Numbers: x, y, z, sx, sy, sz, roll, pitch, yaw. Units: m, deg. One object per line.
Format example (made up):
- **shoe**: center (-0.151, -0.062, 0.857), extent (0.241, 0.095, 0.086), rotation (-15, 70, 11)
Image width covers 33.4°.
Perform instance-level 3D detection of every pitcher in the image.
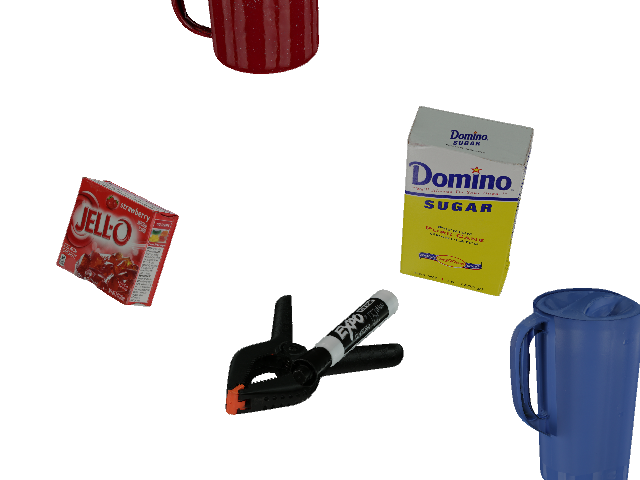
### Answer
- **pitcher**: center (0.319, 0.188, 1.318), extent (0.149, 0.243, 0.144), rotation (4, 15, 21)

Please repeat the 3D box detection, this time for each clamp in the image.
- **clamp**: center (-0.020, 0.128, 1.115), extent (0.165, 0.036, 0.209), rotation (18, 28, 23)

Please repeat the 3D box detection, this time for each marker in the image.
- **marker**: center (0.016, 0.061, 0.678), extent (0.020, 0.020, 0.120), rotation (0, 19, 31)

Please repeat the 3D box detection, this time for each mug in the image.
- **mug**: center (-0.055, -0.178, 0.801), extent (0.117, 0.081, 0.093), rotation (2, 35, 5)

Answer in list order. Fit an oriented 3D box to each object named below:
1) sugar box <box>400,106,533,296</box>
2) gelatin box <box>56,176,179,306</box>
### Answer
- **sugar box**: center (0.116, -0.028, 0.876), extent (0.093, 0.048, 0.176), rotation (13, -33, 12)
- **gelatin box**: center (-0.154, 0.000, 0.802), extent (0.089, 0.073, 0.030), rotation (25, 10, 36)
